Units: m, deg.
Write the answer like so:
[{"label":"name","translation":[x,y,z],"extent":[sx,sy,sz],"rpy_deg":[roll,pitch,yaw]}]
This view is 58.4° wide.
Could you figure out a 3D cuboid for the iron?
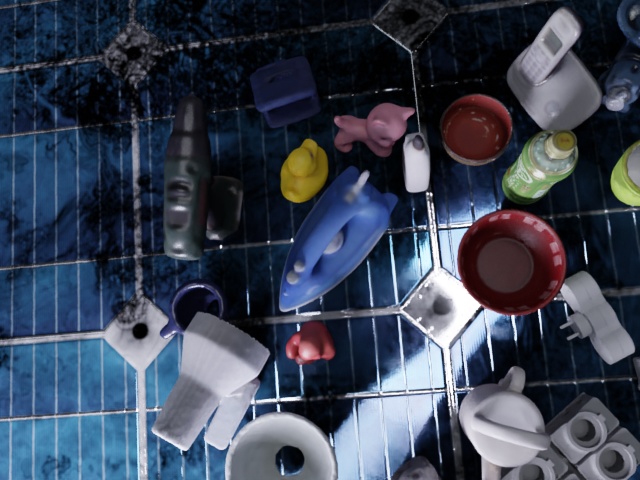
[{"label":"iron","translation":[0.008,0.003,0.875],"extent":[0.118,0.141,0.258],"rpy_deg":[35,87,11]}]

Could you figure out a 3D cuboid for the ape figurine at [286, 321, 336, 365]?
[{"label":"ape figurine","translation":[-0.014,0.162,0.878],"extent":[0.077,0.092,0.076],"rpy_deg":[20,84,9]}]

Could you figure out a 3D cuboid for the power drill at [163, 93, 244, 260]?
[{"label":"power drill","translation":[-0.181,-0.079,0.875],"extent":[0.075,0.208,0.230],"rpy_deg":[4,82,8]}]

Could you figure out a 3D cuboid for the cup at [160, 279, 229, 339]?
[{"label":"cup","translation":[-0.189,0.119,0.904],"extent":[0.118,0.095,0.091],"rpy_deg":[-37,79,0]}]

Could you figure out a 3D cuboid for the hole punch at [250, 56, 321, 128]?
[{"label":"hole punch","translation":[-0.062,-0.253,0.948],"extent":[0.108,0.091,0.101],"rpy_deg":[-19,80,4]}]

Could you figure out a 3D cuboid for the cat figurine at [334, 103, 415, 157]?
[{"label":"cat figurine","translation":[0.083,-0.181,0.906],"extent":[0.127,0.118,0.067],"rpy_deg":[6,82,8]}]

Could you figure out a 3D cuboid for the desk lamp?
[{"label":"desk lamp","translation":[-0.153,0.210,0.825],"extent":[0.117,0.213,0.203],"rpy_deg":[26,85,10]}]

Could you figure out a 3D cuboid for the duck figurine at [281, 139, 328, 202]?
[{"label":"duck figurine","translation":[-0.030,-0.115,0.926],"extent":[0.077,0.086,0.105],"rpy_deg":[25,85,10]}]

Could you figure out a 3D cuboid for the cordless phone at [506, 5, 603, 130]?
[{"label":"cordless phone","translation":[0.361,-0.249,0.850],"extent":[0.094,0.185,0.147],"rpy_deg":[-36,79,0]}]

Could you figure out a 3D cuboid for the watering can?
[{"label":"watering can","translation":[0.253,0.263,0.780],"extent":[0.101,0.194,0.173],"rpy_deg":[-6,81,6]}]

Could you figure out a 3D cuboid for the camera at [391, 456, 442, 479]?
[{"label":"camera","translation":[0.136,0.410,0.818],"extent":[0.137,0.101,0.143],"rpy_deg":[-33,79,1]}]

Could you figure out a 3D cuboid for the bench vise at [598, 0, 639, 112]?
[{"label":"bench vise","translation":[0.490,-0.289,0.824],"extent":[0.121,0.220,0.207],"rpy_deg":[10,83,8]}]

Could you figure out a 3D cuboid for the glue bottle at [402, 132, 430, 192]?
[{"label":"glue bottle","translation":[0.145,-0.127,0.863],"extent":[0.037,0.173,0.078],"rpy_deg":[-10,80,5]}]

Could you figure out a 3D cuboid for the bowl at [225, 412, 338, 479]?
[{"label":"bowl","translation":[-0.053,0.341,0.864],"extent":[0.167,0.075,0.167],"rpy_deg":[-1,81,7]}]
